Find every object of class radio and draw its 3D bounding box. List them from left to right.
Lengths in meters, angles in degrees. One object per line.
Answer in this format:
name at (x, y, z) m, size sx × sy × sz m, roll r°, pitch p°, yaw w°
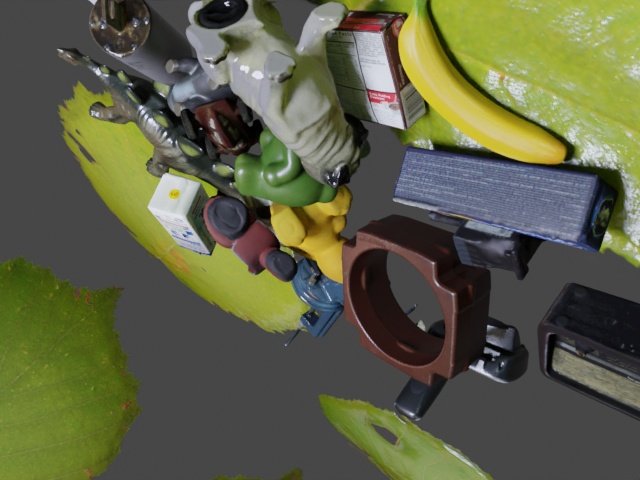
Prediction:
radio at (0.357, 0.138, 0.574) m, size 0.230 × 0.073 × 0.131 m, roll 21°, pitch 151°, yaw 40°

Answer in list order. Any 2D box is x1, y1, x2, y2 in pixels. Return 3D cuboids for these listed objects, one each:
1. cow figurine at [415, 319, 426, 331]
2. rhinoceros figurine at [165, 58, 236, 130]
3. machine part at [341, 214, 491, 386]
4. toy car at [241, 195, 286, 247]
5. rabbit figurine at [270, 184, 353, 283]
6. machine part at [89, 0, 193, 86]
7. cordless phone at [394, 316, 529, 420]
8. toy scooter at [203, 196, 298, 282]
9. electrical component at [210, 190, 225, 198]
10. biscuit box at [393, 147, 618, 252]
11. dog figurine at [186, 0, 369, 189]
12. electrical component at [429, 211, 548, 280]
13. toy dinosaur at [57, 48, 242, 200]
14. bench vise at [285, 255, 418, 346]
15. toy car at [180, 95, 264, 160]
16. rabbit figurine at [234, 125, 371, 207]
cow figurine at (0.141, 0.162, 0.989) m, size 0.168 × 0.068 × 0.098 m, roll 19°, pitch 144°, yaw 41°
rhinoceros figurine at (-0.144, -0.207, 0.718) m, size 0.190 × 0.112 × 0.073 m, roll -19°, pitch 89°, yaw 49°
machine part at (0.127, 0.078, 0.736) m, size 0.202 × 0.087 × 0.200 m, roll 25°, pitch 128°, yaw 45°
toy car at (-0.079, -0.051, 0.915) m, size 0.074 × 0.056 × 0.201 m, roll -7°, pitch 139°, yaw 10°
rabbit figurine at (-0.002, -0.003, 0.828) m, size 0.173 × 0.122 × 0.162 m, roll 52°, pitch 164°, yaw -15°
machine part at (-0.225, -0.255, 0.697) m, size 0.079 × 0.079 × 0.243 m, roll 42°, pitch -174°, yaw -2°
cordless phone at (0.203, 0.197, 0.787) m, size 0.147 × 0.184 × 0.088 m, roll 22°, pitch 152°, yaw 39°
toy scooter at (-0.117, 0.005, 0.889) m, size 0.184 × 0.075 × 0.135 m, roll 42°, pitch 167°, yaw -4°
electrical component at (-0.166, -0.036, 1.127) m, size 0.134 × 0.058 × 0.114 m, roll 34°, pitch 159°, yaw 16°
biscuit box at (0.173, -0.044, 0.528) m, size 0.203 × 0.062 × 0.059 m, roll 20°, pitch -174°, yaw 43°
dog figurine at (-0.041, -0.145, 0.546) m, size 0.172 × 0.121 × 0.190 m, roll 41°, pitch 164°, yaw 28°
electrical component at (0.179, -0.009, 0.589) m, size 0.119 × 0.075 × 0.047 m, roll 13°, pitch 145°, yaw 42°
toy dinosaur at (-0.242, -0.172, 0.939) m, size 0.471 × 0.105 × 0.199 m, roll 39°, pitch 156°, yaw -25°
bench vise at (0.026, 0.109, 0.961) m, size 0.224 × 0.129 × 0.240 m, roll 44°, pitch 135°, yaw 13°
toy car at (-0.125, -0.148, 0.733) m, size 0.202 × 0.089 × 0.053 m, roll 109°, pitch 147°, yaw -89°
rabbit figurine at (-0.027, -0.123, 0.668) m, size 0.159 × 0.121 × 0.170 m, roll 29°, pitch 141°, yaw 20°
